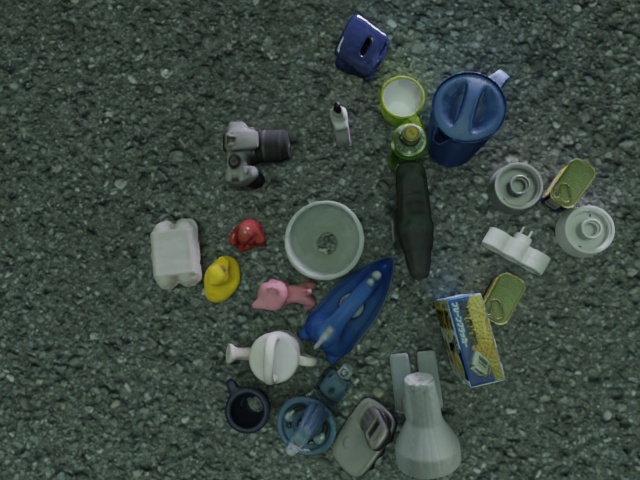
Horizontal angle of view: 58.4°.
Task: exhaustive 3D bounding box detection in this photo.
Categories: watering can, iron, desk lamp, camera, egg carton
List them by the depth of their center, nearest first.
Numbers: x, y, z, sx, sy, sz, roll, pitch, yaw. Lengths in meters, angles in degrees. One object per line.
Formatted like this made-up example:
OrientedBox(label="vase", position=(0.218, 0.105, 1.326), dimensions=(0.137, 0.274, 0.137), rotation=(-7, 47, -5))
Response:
OrientedBox(label="desk lamp", position=(0.191, 0.325, 1.094), dimensions=(0.118, 0.213, 0.203), rotation=(-8, 83, 4))
OrientedBox(label="watering can", position=(-0.097, 0.235, 1.135), dimensions=(0.173, 0.194, 0.101), rotation=(-17, 83, 3))
OrientedBox(label="iron", position=(0.068, 0.128, 1.161), dimensions=(0.118, 0.141, 0.258), rotation=(39, 88, 8))
OrientedBox(label="camera", position=(-0.134, -0.187, 1.232), dimensions=(0.136, 0.101, 0.143), rotation=(-2, 84, 4))
OrientedBox(label="egg carton", position=(-0.309, 0.030, 1.237), dimensions=(0.107, 0.069, 0.150), rotation=(-8, 83, 4))

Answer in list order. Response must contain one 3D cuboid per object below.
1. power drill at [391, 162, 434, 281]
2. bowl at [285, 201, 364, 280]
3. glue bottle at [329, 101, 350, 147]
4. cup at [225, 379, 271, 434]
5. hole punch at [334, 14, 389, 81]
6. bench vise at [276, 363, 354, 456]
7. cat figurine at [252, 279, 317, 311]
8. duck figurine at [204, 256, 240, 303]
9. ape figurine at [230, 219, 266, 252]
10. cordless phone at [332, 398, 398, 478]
OrientedBox(label="power drill", position=(0.184, -0.029, 1.136), dimensions=(0.075, 0.208, 0.230), rotation=(-5, 83, 4))
OrientedBox(label="bowl", position=(0.011, 0.004, 1.213), dimensions=(0.167, 0.075, 0.167), rotation=(0, 84, 4))
OrientedBox(label="glue bottle", position=(0.040, -0.250, 1.189), dimensions=(0.037, 0.173, 0.078), rotation=(-12, 83, 3))
OrientedBox(label="cup", position=(-0.149, 0.333, 1.179), dimensions=(0.091, 0.095, 0.117), rotation=(-37, 82, 0))
OrientedBox(label="hole punch", position=(0.093, -0.418, 1.244), dimensions=(0.101, 0.091, 0.109), rotation=(26, 86, 7))
OrientedBox(label="bench vise", position=(-0.017, 0.328, 1.106), dimensions=(0.121, 0.220, 0.207), rotation=(18, 85, 6))
OrientedBox(label="cat figurine", position=(-0.074, 0.113, 1.186), dimensions=(0.127, 0.118, 0.067), rotation=(-4, 83, 4))
OrientedBox(label="duck figurine", position=(-0.215, 0.082, 1.216), dimensions=(0.077, 0.086, 0.105), rotation=(20, 86, 7))
OrientedBox(label="ape figurine", position=(-0.155, -0.010, 1.218), dimensions=(0.077, 0.092, 0.076), rotation=(20, 86, 7))
OrientedBox(label="cordless phone", position=(0.087, 0.393, 1.109), dimensions=(0.094, 0.185, 0.148), rotation=(31, 87, 7))
